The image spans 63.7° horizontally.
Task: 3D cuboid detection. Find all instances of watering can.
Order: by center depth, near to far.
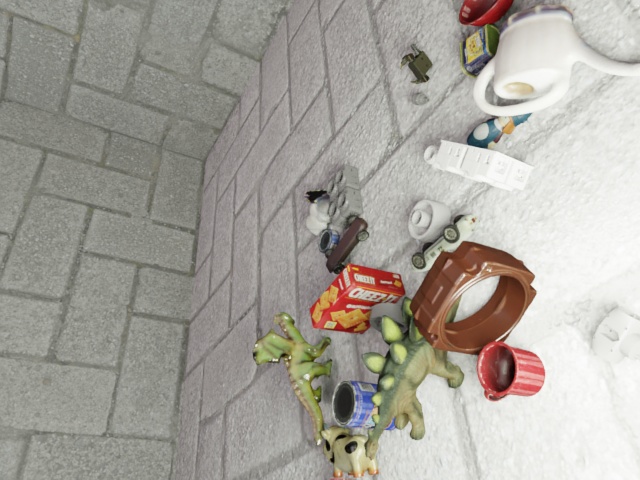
[{"bbox_3d":[0.460,-0.363,1.018,0.346,0.103,0.227,-4,71,49],"label":"watering can"}]

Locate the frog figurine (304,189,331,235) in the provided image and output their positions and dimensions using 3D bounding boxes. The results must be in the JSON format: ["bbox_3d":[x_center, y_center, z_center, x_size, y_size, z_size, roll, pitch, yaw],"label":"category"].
[{"bbox_3d":[0.005,-0.089,1.778,0.139,0.124,0.156,30,139,55],"label":"frog figurine"}]

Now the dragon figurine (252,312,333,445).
[{"bbox_3d":[-0.087,0.364,1.481,0.120,0.242,0.420,-57,18,32],"label":"dragon figurine"}]
